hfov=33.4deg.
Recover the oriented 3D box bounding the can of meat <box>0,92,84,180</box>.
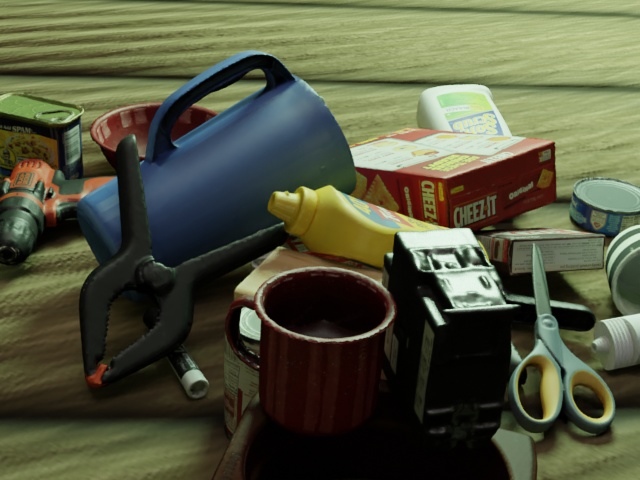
[{"bbox_3d":[-0.311,-0.108,1.175,0.102,0.084,0.057,13,30,16],"label":"can of meat"}]

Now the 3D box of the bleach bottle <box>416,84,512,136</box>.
[{"bbox_3d":[0.191,-0.104,1.258,0.102,0.068,0.251,-3,32,-11],"label":"bleach bottle"}]

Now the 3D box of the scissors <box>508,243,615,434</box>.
[{"bbox_3d":[0.209,0.086,0.903,0.096,0.016,0.201,21,47,4],"label":"scissors"}]

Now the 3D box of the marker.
[{"bbox_3d":[-0.124,0.092,0.901,0.020,0.020,0.121,-10,32,-25],"label":"marker"}]

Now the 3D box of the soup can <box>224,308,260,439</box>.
[{"bbox_3d":[-0.039,0.101,0.810,0.068,0.102,0.068,2,29,-2],"label":"soup can"}]

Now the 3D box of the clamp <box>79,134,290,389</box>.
[{"bbox_3d":[-0.144,0.023,0.886,0.164,0.036,0.209,35,70,-2],"label":"clamp"}]

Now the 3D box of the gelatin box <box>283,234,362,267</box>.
[{"bbox_3d":[-0.007,0.001,1.071,0.073,0.030,0.089,-9,32,-24],"label":"gelatin box"}]

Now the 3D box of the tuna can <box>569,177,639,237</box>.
[{"bbox_3d":[0.320,-0.036,1.177,0.086,0.034,0.086,3,29,-2],"label":"tuna can"}]

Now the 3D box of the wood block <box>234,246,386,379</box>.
[{"bbox_3d":[0.041,0.085,0.862,0.206,0.091,0.090,14,30,19],"label":"wood block"}]

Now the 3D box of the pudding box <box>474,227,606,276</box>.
[{"bbox_3d":[0.205,0.009,1.035,0.113,0.039,0.090,-5,6,-25],"label":"pudding box"}]

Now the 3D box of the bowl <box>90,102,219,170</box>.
[{"bbox_3d":[-0.178,-0.102,1.211,0.162,0.055,0.162,3,29,-2],"label":"bowl"}]

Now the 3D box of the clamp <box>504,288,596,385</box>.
[{"bbox_3d":[0.161,0.062,0.973,0.120,0.039,0.172,-17,39,-34],"label":"clamp"}]

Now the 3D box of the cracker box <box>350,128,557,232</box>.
[{"bbox_3d":[0.111,-0.062,1.108,0.163,0.072,0.214,-20,21,-36],"label":"cracker box"}]

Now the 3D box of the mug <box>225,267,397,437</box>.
[{"bbox_3d":[-0.010,0.072,0.710,0.117,0.081,0.093,13,30,17],"label":"mug"}]

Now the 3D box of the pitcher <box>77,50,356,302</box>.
[{"bbox_3d":[-0.101,-0.054,0.988,0.242,0.145,0.149,-31,74,-18],"label":"pitcher"}]

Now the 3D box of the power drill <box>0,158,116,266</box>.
[{"bbox_3d":[-0.231,-0.030,1.071,0.187,0.057,0.184,1,29,-7],"label":"power drill"}]

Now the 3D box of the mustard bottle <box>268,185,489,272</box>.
[{"bbox_3d":[0.045,-0.003,0.919,0.191,0.058,0.096,18,12,-19],"label":"mustard bottle"}]
